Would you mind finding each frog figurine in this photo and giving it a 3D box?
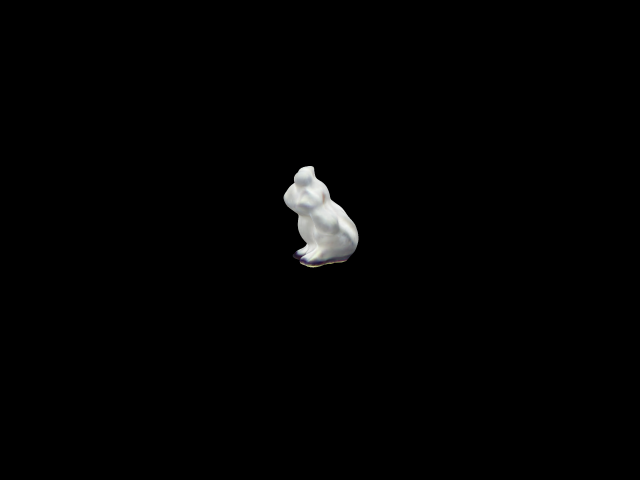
[{"bbox_3d":[0.003,-0.043,0.850,0.122,0.158,0.138,1,9,5],"label":"frog figurine"}]
